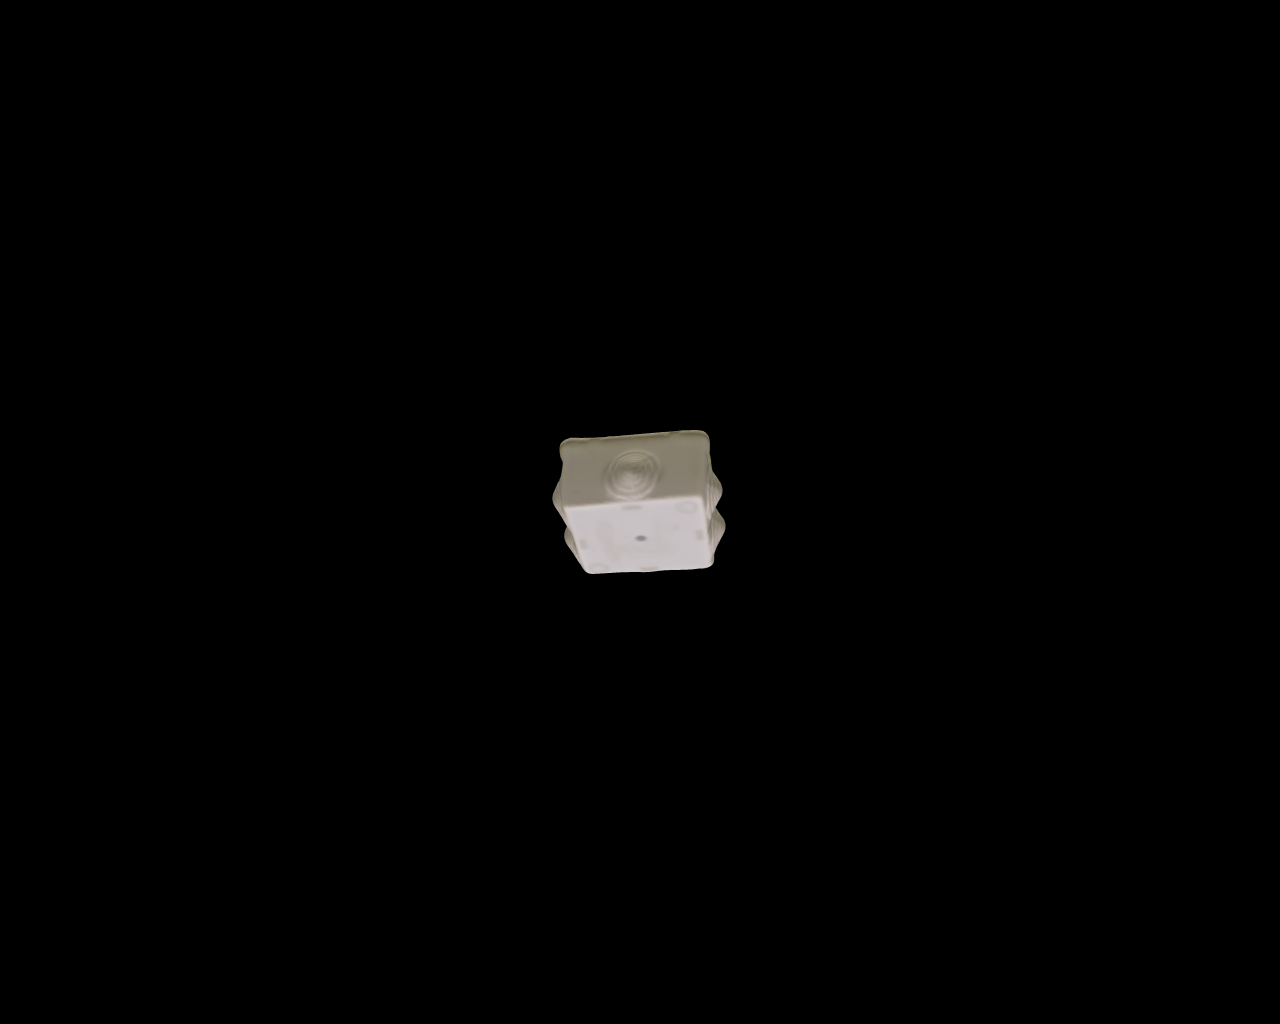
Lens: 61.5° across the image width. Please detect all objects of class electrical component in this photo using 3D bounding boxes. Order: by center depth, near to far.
[{"bbox_3d":[0.001,-0.003,0.650,0.100,0.048,0.099,-3,-33,5],"label":"electrical component"}]
